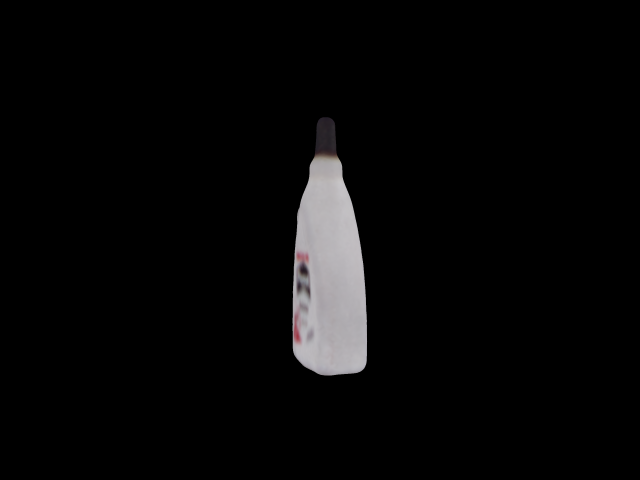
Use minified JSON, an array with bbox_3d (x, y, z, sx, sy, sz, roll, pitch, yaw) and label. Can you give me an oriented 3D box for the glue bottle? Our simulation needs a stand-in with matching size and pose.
[{"bbox_3d":[0.004,0.001,0.400,0.037,0.173,0.078,0,0,-21],"label":"glue bottle"}]
